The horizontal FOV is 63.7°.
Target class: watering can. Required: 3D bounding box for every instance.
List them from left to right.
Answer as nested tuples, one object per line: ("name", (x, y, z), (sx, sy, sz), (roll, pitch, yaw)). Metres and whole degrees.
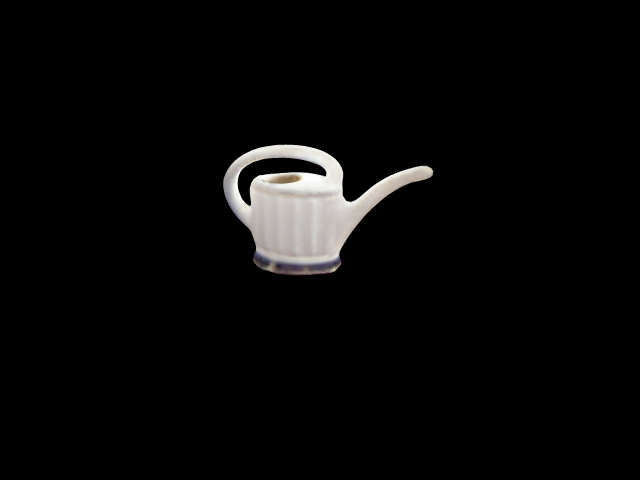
("watering can", (0.003, -0.043, 0.850), (0.348, 0.220, 0.106), (7, 24, 14))
